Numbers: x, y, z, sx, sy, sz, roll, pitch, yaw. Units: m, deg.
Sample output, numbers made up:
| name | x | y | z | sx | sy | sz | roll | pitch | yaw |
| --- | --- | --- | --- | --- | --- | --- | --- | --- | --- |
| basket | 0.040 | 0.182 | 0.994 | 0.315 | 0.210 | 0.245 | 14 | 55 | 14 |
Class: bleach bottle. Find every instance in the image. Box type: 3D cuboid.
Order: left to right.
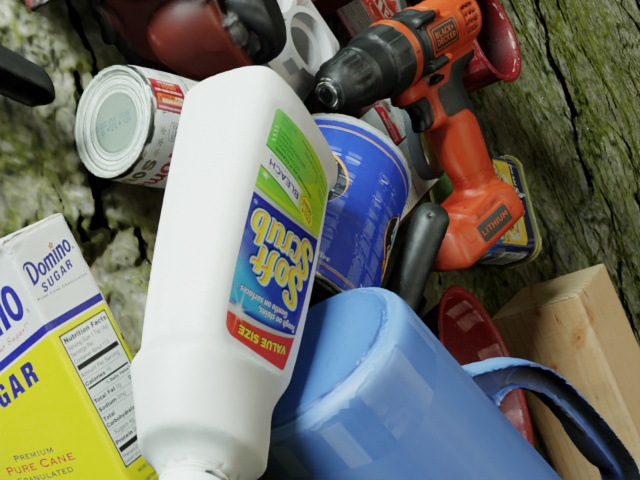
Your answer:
| name | x | y | z | sx | sy | sz | roll | pitch | yaw |
| --- | --- | --- | --- | --- | --- | --- | --- | --- | --- |
| bleach bottle | -0.041 | 0.029 | 0.521 | 0.250 | 0.068 | 0.102 | -85 | 151 | -43 |

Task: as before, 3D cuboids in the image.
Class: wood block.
| name | x | y | z | sx | sy | sz | roll | pitch | yaw |
| --- | --- | --- | --- | --- | --- | --- | --- | --- | --- |
| wood block | 0.244 | 0.140 | 0.962 | 0.090 | 0.090 | 0.206 | -31 | 98 | -54 |

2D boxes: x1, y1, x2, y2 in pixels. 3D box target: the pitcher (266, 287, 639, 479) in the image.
| name | x | y | z | sx | sy | sz | roll | pitch | yaw |
| --- | --- | --- | --- | --- | --- | --- | --- | --- | --- |
| pitcher | 0.072 | 0.136 | 0.582 | 0.242 | 0.145 | 0.149 | 52 | 30 | -22 |

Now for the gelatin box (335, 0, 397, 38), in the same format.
| name | x | y | z | sx | sy | sz | roll | pitch | yaw |
| --- | --- | --- | --- | --- | --- | --- | --- | --- | --- |
| gelatin box | 0.039 | -0.200 | 0.898 | 0.089 | 0.030 | 0.073 | 55 | 30 | -24 |

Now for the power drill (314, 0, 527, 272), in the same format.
| name | x | y | z | sx | sy | sz | roll | pitch | yaw |
| --- | --- | --- | --- | --- | --- | --- | --- | --- | --- |
| power drill | 0.079 | -0.075 | 0.780 | 0.184 | 0.057 | 0.187 | -36 | 116 | -41 |

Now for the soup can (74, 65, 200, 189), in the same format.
| name | x | y | z | sx | sy | sz | roll | pitch | yaw |
| --- | --- | --- | --- | --- | --- | --- | --- | --- | --- |
| soup can | -0.086 | -0.063 | 0.640 | 0.102 | 0.069 | 0.068 | 7 | 68 | -51 |

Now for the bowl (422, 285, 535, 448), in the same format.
| name | x | y | z | sx | sy | sz | roll | pitch | yaw |
| --- | --- | --- | --- | --- | --- | --- | --- | --- | --- |
| bowl | 0.104 | 0.118 | 0.800 | 0.162 | 0.055 | 0.162 | 46 | 32 | -41 |

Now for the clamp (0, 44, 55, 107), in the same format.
| name | x | y | z | sx | sy | sz | roll | pitch | yaw |
| --- | --- | --- | --- | --- | --- | --- | --- | --- | --- |
| clamp | -0.224 | -0.114 | 0.508 | 0.210 | 0.036 | 0.164 | 60 | 36 | -12 |

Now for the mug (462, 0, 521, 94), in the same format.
| name | x | y | z | sx | sy | sz | roll | pitch | yaw |
| --- | --- | --- | --- | --- | --- | --- | --- | --- | --- |
| mug | 0.117 | -0.166 | 0.950 | 0.093 | 0.082 | 0.117 | 62 | 35 | -10 |

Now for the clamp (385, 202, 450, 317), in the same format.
| name | x | y | z | sx | sy | sz | roll | pitch | yaw |
| --- | --- | --- | --- | --- | --- | --- | --- | --- | --- |
| clamp | 0.045 | 0.070 | 0.720 | 0.120 | 0.039 | 0.171 | 80 | 33 | -60 |

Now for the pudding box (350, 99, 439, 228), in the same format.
| name | x | y | z | sx | sy | sz | roll | pitch | yaw |
| --- | --- | --- | --- | --- | --- | --- | --- | --- | --- |
| pudding box | 0.043 | -0.058 | 0.836 | 0.113 | 0.039 | 0.090 | -44 | 112 | -51 |

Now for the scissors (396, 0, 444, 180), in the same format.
| name | x | y | z | sx | sy | sz | roll | pitch | yaw |
| --- | --- | --- | --- | --- | --- | --- | --- | --- | --- |
| scissors | 0.083 | -0.149 | 0.850 | 0.096 | 0.016 | 0.202 | -16 | 100 | -56 |

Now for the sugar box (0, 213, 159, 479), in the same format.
| name | x | y | z | sx | sy | sz | roll | pitch | yaw |
| --- | --- | --- | --- | --- | --- | --- | --- | --- | --- |
| sugar box | -0.122 | 0.084 | 0.498 | 0.048 | 0.094 | 0.176 | -39 | 105 | -53 |

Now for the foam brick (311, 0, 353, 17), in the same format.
| name | x | y | z | sx | sy | sz | roll | pitch | yaw |
| --- | --- | --- | --- | --- | --- | --- | --- | --- | --- |
| foam brick | 0.002 | -0.207 | 0.822 | 0.051 | 0.078 | 0.053 | -18 | 88 | -54 |

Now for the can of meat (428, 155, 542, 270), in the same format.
| name | x | y | z | sx | sy | sz | roll | pitch | yaw |
| --- | --- | --- | --- | --- | --- | --- | --- | --- | --- |
| can of meat | 0.143 | -0.027 | 0.939 | 0.083 | 0.058 | 0.102 | 5 | 69 | -50 |

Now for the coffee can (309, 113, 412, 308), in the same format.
| name | x | y | z | sx | sy | sz | roll | pitch | yaw |
| --- | --- | --- | --- | --- | --- | --- | --- | --- | --- |
| coffee can | -0.005 | 0.001 | 0.687 | 0.102 | 0.103 | 0.140 | 48 | 41 | -27 |
